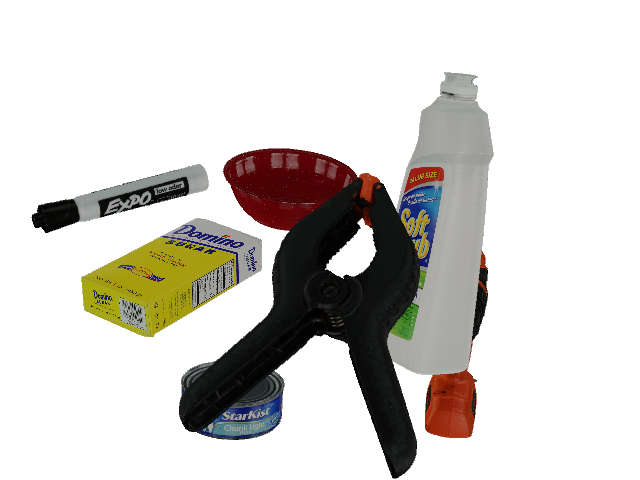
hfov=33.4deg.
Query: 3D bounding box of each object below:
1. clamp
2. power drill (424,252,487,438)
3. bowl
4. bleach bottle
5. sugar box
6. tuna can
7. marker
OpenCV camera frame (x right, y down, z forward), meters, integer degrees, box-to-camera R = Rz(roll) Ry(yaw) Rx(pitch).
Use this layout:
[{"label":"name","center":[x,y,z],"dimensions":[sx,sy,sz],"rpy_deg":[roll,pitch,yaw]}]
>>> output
[{"label":"clamp","center":[0.015,0.042,0.554],"dimensions":[0.120,0.171,0.039],"rpy_deg":[21,-27,15]},{"label":"power drill","center":[0.148,0.116,1.149],"dimensions":[0.057,0.188,0.184],"rpy_deg":[8,25,8]},{"label":"bowl","center":[-0.038,-0.055,1.273],"dimensions":[0.162,0.055,0.162],"rpy_deg":[5,26,-3]},{"label":"bleach bottle","center":[0.099,-0.018,0.916],"dimensions":[0.068,0.251,0.103],"rpy_deg":[-1,15,-25]},{"label":"sugar box","center":[-0.149,0.033,1.098],"dimensions":[0.093,0.048,0.175],"rpy_deg":[19,34,30]},{"label":"tuna can","center":[-0.074,0.132,0.888],"dimensions":[0.086,0.034,0.086],"rpy_deg":[3,17,-1]},{"label":"marker","center":[-0.132,-0.028,0.711],"dimensions":[0.120,0.020,0.020],"rpy_deg":[-17,8,-26]}]
